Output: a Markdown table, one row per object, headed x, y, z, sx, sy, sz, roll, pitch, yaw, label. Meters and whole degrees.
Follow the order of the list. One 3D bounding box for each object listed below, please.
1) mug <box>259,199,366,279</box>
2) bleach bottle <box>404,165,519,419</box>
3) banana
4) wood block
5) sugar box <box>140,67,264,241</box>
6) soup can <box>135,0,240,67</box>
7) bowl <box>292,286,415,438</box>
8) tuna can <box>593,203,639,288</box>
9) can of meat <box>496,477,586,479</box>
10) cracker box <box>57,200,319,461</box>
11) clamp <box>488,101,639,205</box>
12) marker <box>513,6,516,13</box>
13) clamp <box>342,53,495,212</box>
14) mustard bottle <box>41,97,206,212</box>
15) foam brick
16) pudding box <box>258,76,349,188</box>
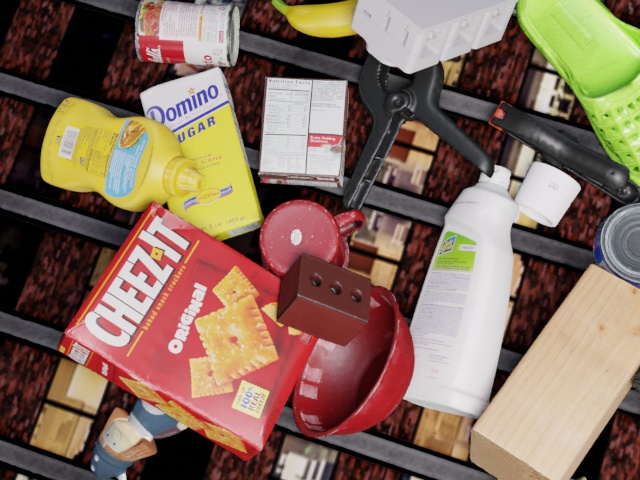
| x | y | z | sx | sy | sz | roll | pitch | yaw | label |
| --- | --- | --- | --- | --- | --- | --- | --- | --- | --- |
| -0.007 | 0.001 | 1.084 | 0.117 | 0.081 | 0.093 | -24 | 78 | -1 | mug |
| 0.150 | 0.045 | 1.059 | 0.103 | 0.068 | 0.251 | 5 | 73 | 48 | bleach bottle |
| 0.049 | -0.260 | 1.158 | 0.198 | 0.037 | 0.069 | -14 | 78 | 1 | banana |
| 0.235 | 0.137 | 1.006 | 0.090 | 0.091 | 0.206 | 32 | 69 | 22 | wood block |
| -0.124 | -0.086 | 1.128 | 0.093 | 0.048 | 0.176 | -17 | 79 | 3 | sugar box |
| -0.141 | -0.223 | 1.148 | 0.102 | 0.068 | 0.068 | 4 | 78 | 4 | soup can |
| 0.042 | 0.128 | 1.038 | 0.055 | 0.162 | 0.162 | 32 | 80 | -24 | bowl |
| 0.324 | 0.006 | 1.085 | 0.086 | 0.034 | 0.086 | -1 | 78 | 3 | tuna can |
| 0.208 | 0.275 | 1.025 | 0.084 | 0.057 | 0.102 | 5 | 78 | 7 | can of meat |
| -0.117 | 0.087 | 1.032 | 0.213 | 0.072 | 0.164 | 32 | 63 | -6 | cracker box |
| 0.246 | -0.089 | 1.072 | 0.171 | 0.120 | 0.039 | 31 | 90 | 14 | clamp |
| 0.219 | -0.253 | 1.154 | 0.121 | 0.020 | 0.020 | 17 | 80 | 7 | marker |
| 0.081 | -0.131 | 1.119 | 0.165 | 0.036 | 0.210 | -21 | 67 | 19 | clamp |
| -0.197 | -0.081 | 1.094 | 0.192 | 0.058 | 0.096 | 18 | 90 | 29 | mustard bottle |
| 0.004 | 0.058 | 1.017 | 0.078 | 0.051 | 0.053 | 21 | 48 | -18 | foam brick |
| -0.017 | -0.115 | 1.132 | 0.090 | 0.039 | 0.113 | 3 | 76 | 5 | pudding box |
